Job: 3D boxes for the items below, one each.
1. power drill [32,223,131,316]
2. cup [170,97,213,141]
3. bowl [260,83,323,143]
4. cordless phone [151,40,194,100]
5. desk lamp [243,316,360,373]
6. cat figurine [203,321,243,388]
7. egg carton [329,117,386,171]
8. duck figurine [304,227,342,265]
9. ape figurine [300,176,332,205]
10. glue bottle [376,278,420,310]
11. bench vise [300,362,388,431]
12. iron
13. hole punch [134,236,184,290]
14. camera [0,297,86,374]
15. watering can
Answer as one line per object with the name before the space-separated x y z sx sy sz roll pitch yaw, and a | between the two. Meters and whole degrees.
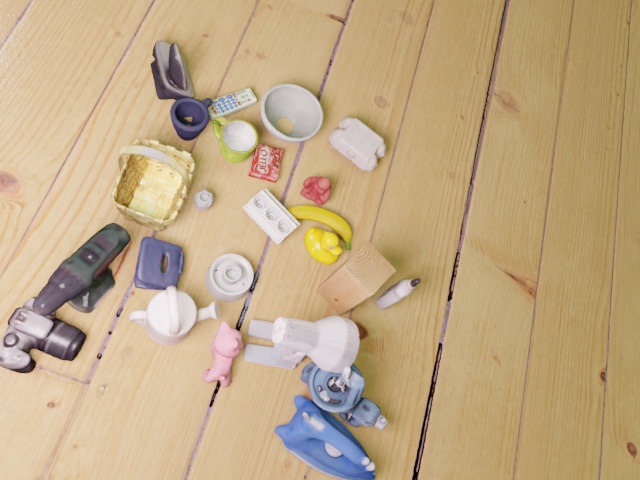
power drill | -0.469 0.076 1.141 0.075 0.208 0.230 35 64 -4
cup | -0.311 -0.293 1.392 0.092 0.094 0.118 43 64 0
bowl | -0.080 -0.318 1.491 0.168 0.074 0.167 6 69 -17
cordless phone | -0.351 -0.434 1.379 0.094 0.184 0.147 -14 76 -23
desk lamp | -0.042 0.221 1.233 0.203 0.213 0.118 12 68 -14
cat figurine | -0.201 0.243 1.224 0.067 0.117 0.128 14 67 -13
egg carton | 0.101 -0.256 1.534 0.150 0.069 0.107 37 64 -3
duck figurine | 0.013 0.005 1.401 0.104 0.086 0.078 47 64 2
ape figurine | 0.000 -0.132 1.443 0.076 0.092 0.078 -20 78 -24
glue bottle | 0.196 0.120 1.374 0.078 0.173 0.037 -37 86 -26
bench vise | 0.073 0.322 1.233 0.207 0.219 0.121 24 65 -9
iron | 0.038 0.440 1.222 0.258 0.141 0.119 36 64 -4
hole punch | -0.351 0.053 1.256 0.101 0.091 0.108 8 69 -16
camera | -0.547 0.199 1.130 0.137 0.100 0.143 27 65 -8
watering can | -0.298 0.150 1.181 0.173 0.193 0.101 -24 80 -25
